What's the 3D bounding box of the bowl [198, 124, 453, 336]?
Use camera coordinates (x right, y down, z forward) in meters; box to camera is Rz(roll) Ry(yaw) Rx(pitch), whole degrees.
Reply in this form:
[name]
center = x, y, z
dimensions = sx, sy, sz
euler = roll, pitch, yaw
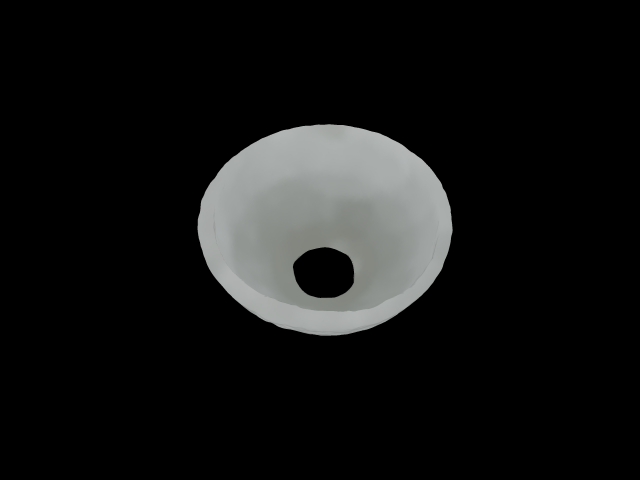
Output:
[bowl]
center = 0.004, 0.001, 0.400
dimensions = 0.167, 0.075, 0.167
euler = 0, 54, 0
